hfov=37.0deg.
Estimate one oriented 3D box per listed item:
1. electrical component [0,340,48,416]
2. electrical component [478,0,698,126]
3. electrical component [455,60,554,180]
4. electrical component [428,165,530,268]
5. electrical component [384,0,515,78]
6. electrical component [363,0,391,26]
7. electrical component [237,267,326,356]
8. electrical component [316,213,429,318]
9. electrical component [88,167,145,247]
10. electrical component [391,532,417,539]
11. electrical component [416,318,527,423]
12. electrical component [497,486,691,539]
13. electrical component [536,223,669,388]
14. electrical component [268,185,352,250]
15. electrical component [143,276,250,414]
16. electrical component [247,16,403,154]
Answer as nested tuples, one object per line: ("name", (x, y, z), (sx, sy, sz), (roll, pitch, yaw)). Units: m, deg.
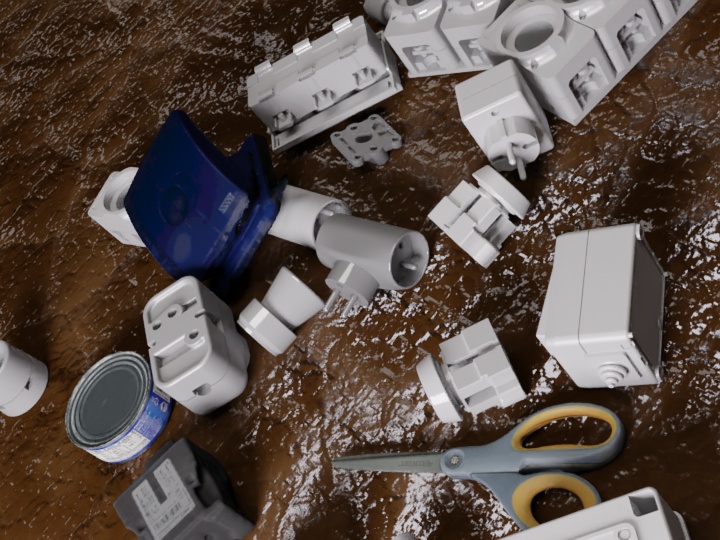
("electrical component", (-0.312, 0.094, 0.947), (0.055, 0.047, 0.055), (-19, 49, 23))
("electrical component", (0.174, -0.196, 0.808), (0.150, 0.061, 0.089), (-46, 44, -2))
("electrical component", (0.108, -0.098, 0.779), (0.047, 0.065, 0.076), (-24, 47, 20))
("electrical component", (0.087, -0.040, 0.766), (0.055, 0.048, 0.066), (-48, 43, 6))
("electrical component", (0.100, -0.259, 0.910), (0.105, 0.060, 0.186), (1, 59, 36))
("electrical component", (0.031, -0.232, 0.959), (0.035, 0.035, 0.061), (-46, 47, -3))
("electrical component", (-0.060, 0.032, 0.816), (0.055, 0.045, 0.045), (-48, 44, -4))
("electrical component", (0.000, 0.000, 0.798), (0.077, 0.043, 0.079), (16, 68, 42))
("electrical component", (-0.196, -0.056, 0.972), (0.089, 0.055, 0.050), (9, 64, 39))
("electrical component", (0.036, 0.184, 0.633), (0.043, 0.043, 0.062), (-36, 43, 7))
("electrical component", (0.070, 0.068, 0.695), (0.055, 0.048, 0.066), (-26, 46, 7))
("electrical component", (0.126, 0.184, 0.558), (0.109, 0.056, 0.108), (-25, 47, 18))
("electrical component", (0.148, 0.029, 0.657), (0.061, 0.061, 0.096), (-8, 54, 31))
("electrical component", (-0.049, -0.044, 0.866), (0.081, 0.043, 0.043), (19, 71, 43))
("electrical component", (-0.124, 0.060, 0.830), (0.054, 0.059, 0.095), (-32, 45, 11))
("electrical component", (-0.033, -0.162, 0.931), (0.121, 0.063, 0.078), (-25, 47, 18))
